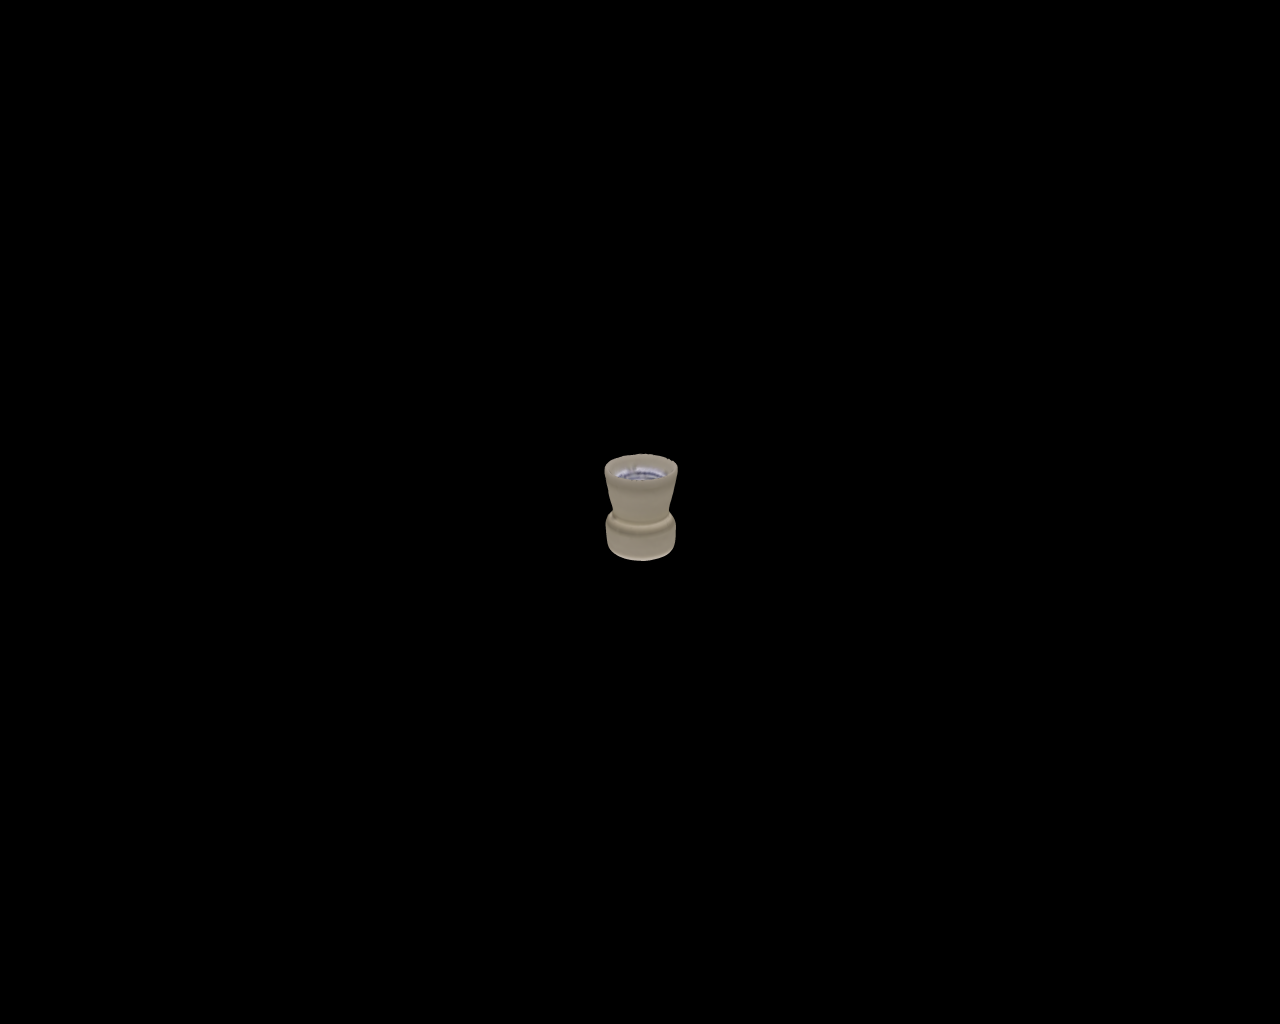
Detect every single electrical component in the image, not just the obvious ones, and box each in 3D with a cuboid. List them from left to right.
[{"bbox_3d":[0.001,-0.003,0.650,0.045,0.055,0.045,0,25,0],"label":"electrical component"}]
